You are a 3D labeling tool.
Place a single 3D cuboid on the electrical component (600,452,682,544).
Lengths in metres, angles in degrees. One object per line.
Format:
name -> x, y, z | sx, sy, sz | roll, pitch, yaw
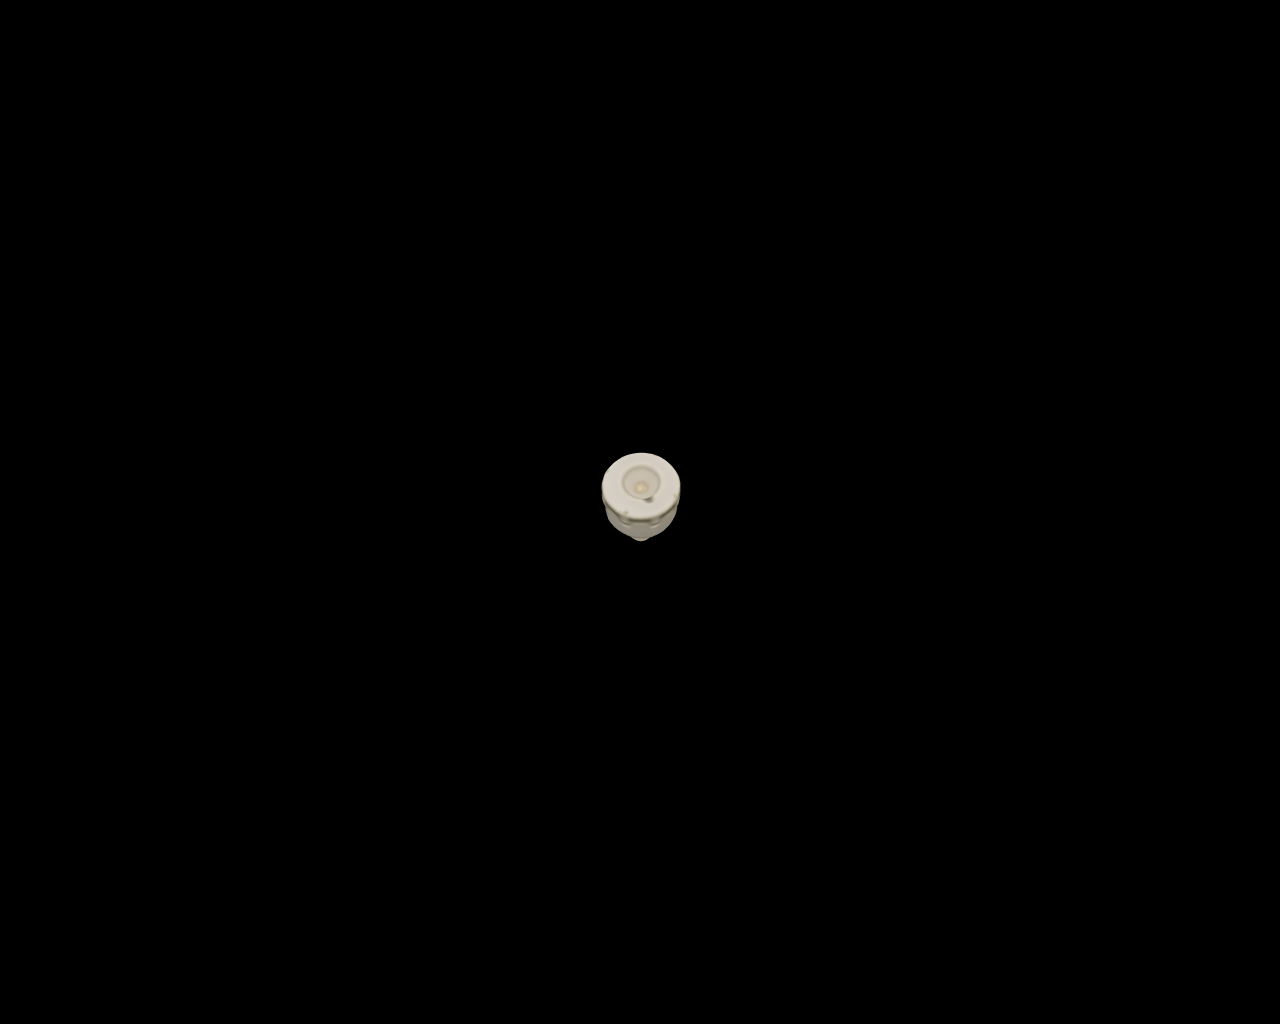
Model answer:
electrical component -> 0.001, -0.003, 0.650 | 0.048, 0.048, 0.062 | 0, -31, 0
